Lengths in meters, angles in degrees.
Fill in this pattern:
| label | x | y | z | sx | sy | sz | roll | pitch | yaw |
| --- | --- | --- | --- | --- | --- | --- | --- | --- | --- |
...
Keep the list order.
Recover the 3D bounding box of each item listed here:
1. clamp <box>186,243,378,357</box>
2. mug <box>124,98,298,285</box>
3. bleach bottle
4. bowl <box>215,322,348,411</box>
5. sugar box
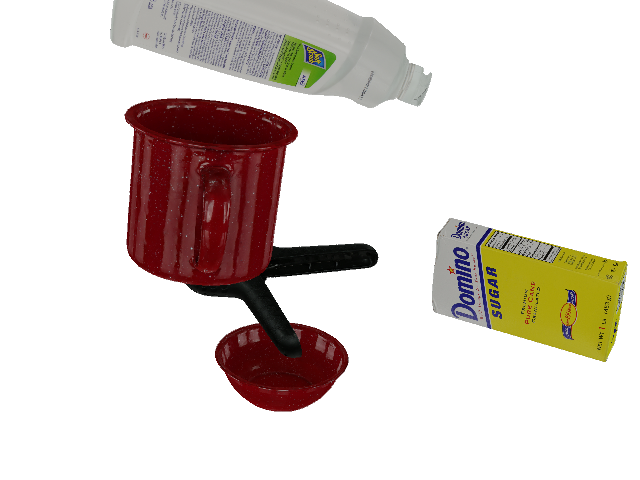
| label | x | y | z | sx | sy | sz | roll | pitch | yaw |
| --- | --- | --- | --- | --- | --- | --- | --- | --- | --- |
| clamp | -0.068 | 0.035 | 1.028 | 0.210 | 0.036 | 0.164 | 14 | 39 | 18 |
| mug | -0.061 | -0.022 | 0.576 | 0.093 | 0.081 | 0.117 | 3 | 21 | -14 |
| bleach bottle | -0.036 | -0.159 | 0.846 | 0.250 | 0.068 | 0.103 | 20 | -29 | -5 |
| bowl | -0.048 | 0.160 | 1.298 | 0.162 | 0.055 | 0.162 | 3 | 24 | -1 |
| sugar box | 0.195 | 0.046 | 1.013 | 0.176 | 0.093 | 0.048 | 13 | 34 | 21 |
